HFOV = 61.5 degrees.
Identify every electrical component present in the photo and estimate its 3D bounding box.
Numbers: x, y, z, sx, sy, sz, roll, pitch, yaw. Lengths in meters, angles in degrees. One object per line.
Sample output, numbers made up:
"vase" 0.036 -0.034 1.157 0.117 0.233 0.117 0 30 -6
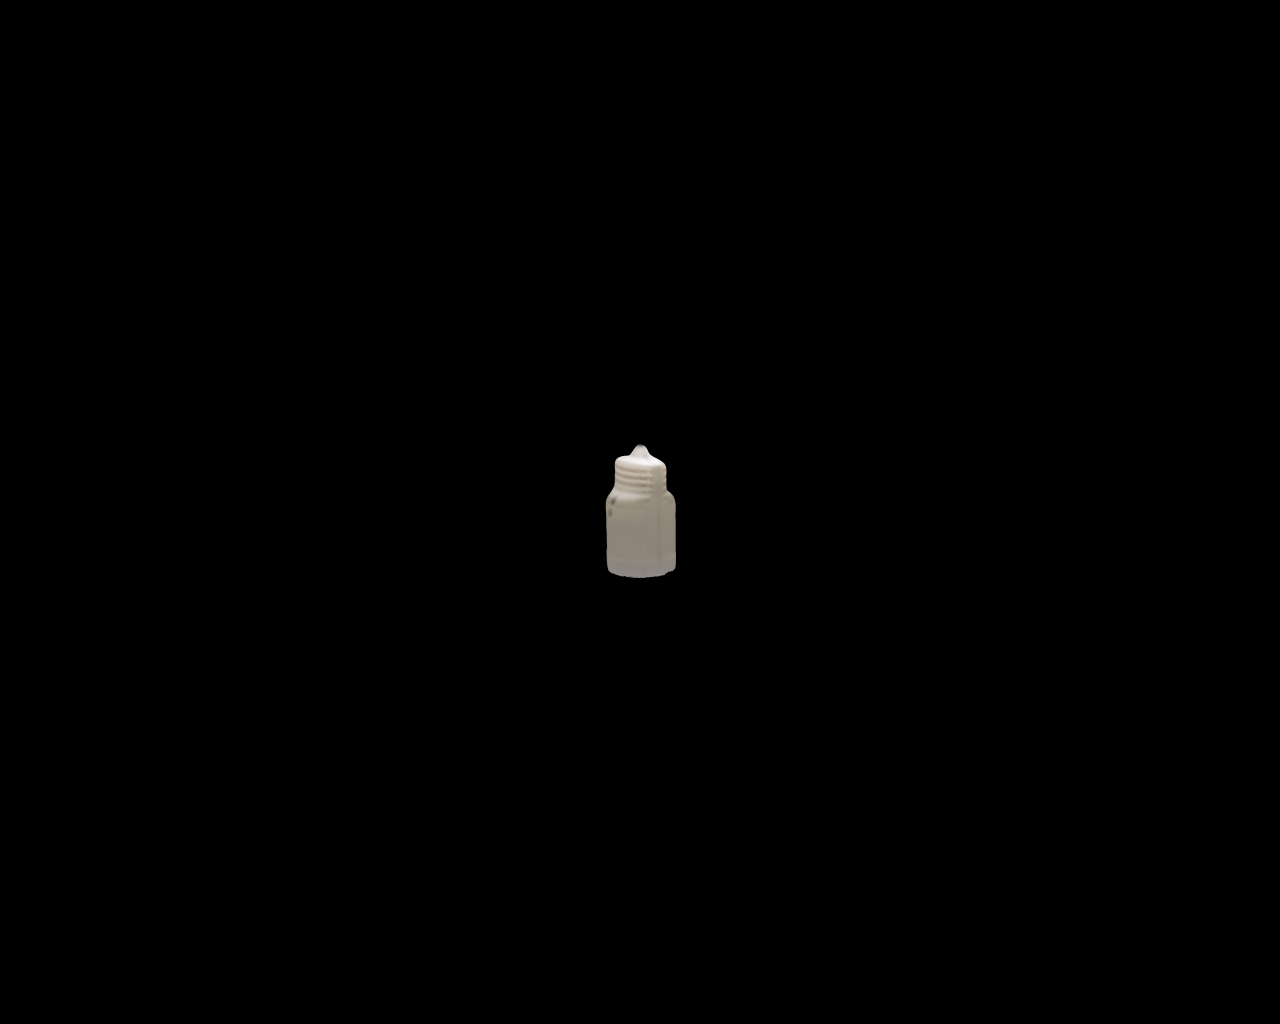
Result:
"electrical component" 0.001 -0.003 0.650 0.043 0.080 0.043 0 13 0
